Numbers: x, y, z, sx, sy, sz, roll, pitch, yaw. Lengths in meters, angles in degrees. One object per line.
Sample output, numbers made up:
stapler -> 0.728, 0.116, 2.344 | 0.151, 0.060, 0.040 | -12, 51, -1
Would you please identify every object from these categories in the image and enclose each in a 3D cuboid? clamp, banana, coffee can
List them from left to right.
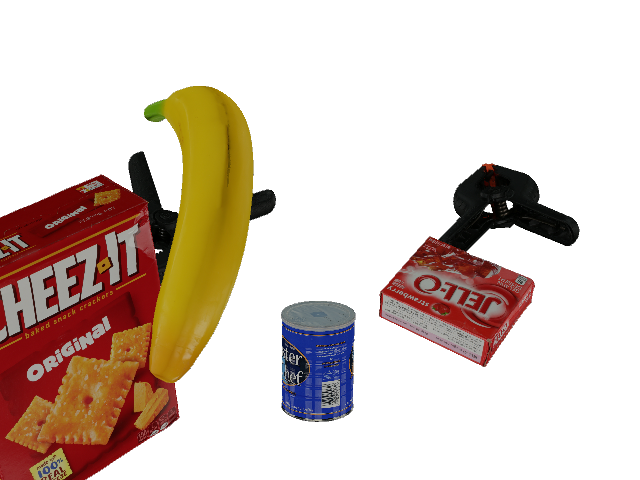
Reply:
clamp -> -0.161, -0.017, 1.059 | 0.165, 0.036, 0.209 | 21, 41, 17
banana -> -0.062, -0.020, 0.553 | 0.037, 0.198, 0.070 | 22, -50, -28
coffee can -> -0.003, 0.166, 1.484 | 0.103, 0.140, 0.103 | 0, 17, 0
clamp -> 0.172, -0.029, 0.968 | 0.120, 0.039, 0.171 | 0, 28, 12

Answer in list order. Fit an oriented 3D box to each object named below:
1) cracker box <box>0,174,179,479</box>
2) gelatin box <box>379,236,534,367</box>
cracker box -> -0.197, 0.082, 0.805 | 0.072, 0.214, 0.163 | 26, 41, 38
gelatin box -> 0.098, 0.042, 0.769 | 0.089, 0.030, 0.073 | 24, 47, 24
